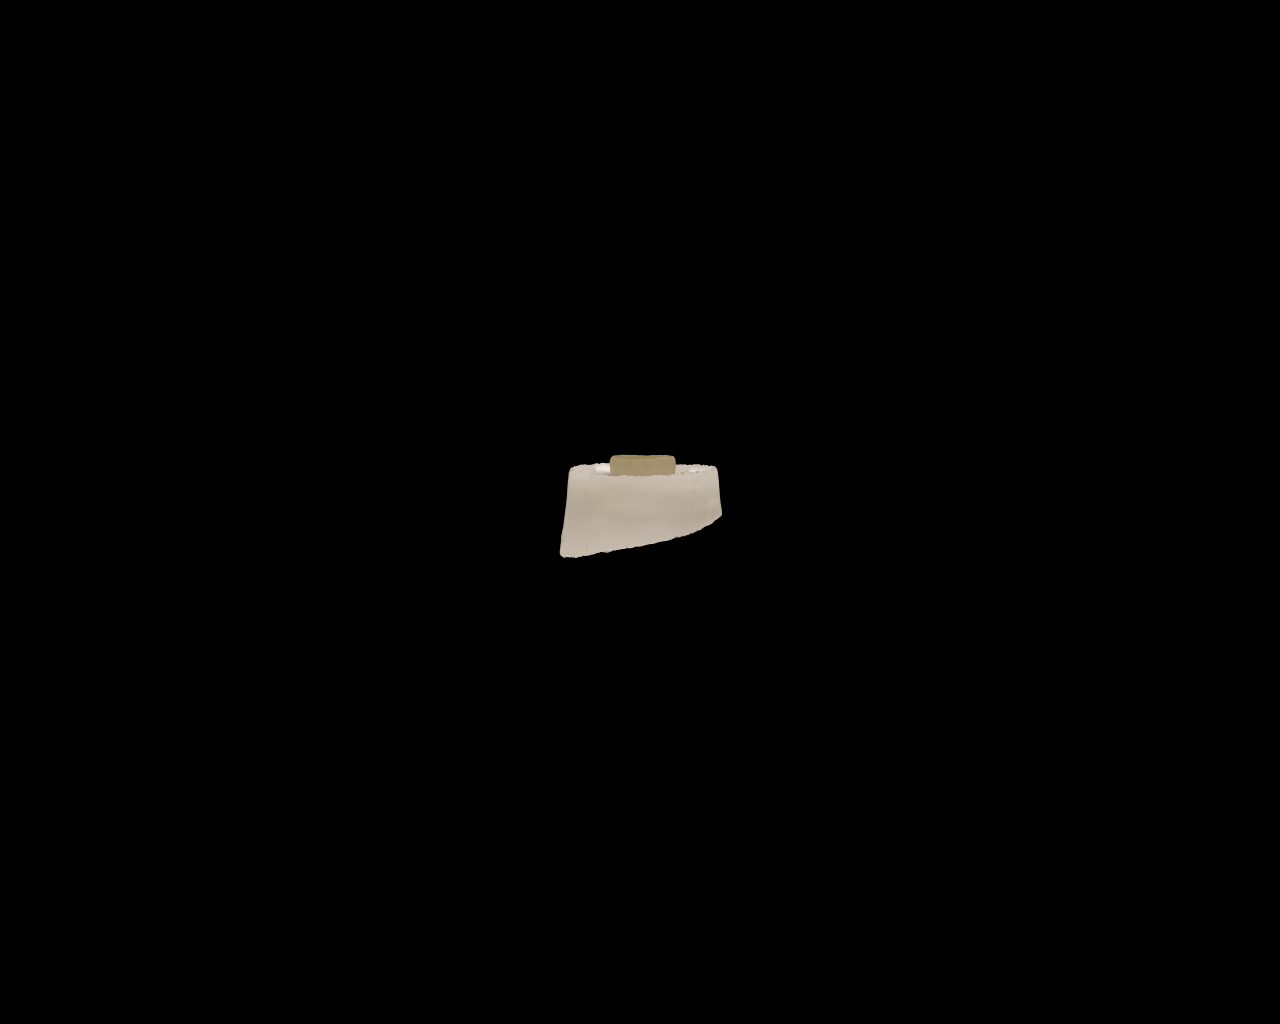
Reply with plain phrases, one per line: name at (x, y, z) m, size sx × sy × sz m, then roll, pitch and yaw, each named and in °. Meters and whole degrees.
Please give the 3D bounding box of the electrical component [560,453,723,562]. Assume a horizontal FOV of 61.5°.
electrical component at (0.001, -0.003, 0.650) m, size 0.099 × 0.064 × 0.099 m, roll 0°, pitch 7°, yaw 0°
